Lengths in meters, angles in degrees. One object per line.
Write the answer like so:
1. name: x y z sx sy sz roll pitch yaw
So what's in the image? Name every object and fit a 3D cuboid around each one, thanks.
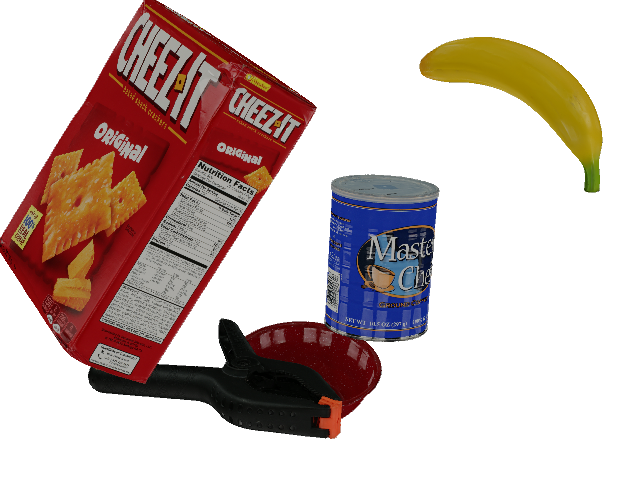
1. cracker box: -0.119 -0.040 0.715 0.072 0.214 0.164 26 10 -40
2. clamp: -0.062 0.113 0.884 0.210 0.036 0.164 12 20 31
3. banana: 0.148 -0.115 0.812 0.037 0.070 0.198 2 32 -43
4. bowl: -0.016 0.153 1.150 0.162 0.055 0.162 3 28 -2
5. coffee can: 0.058 0.015 1.027 0.103 0.140 0.103 3 14 -1
